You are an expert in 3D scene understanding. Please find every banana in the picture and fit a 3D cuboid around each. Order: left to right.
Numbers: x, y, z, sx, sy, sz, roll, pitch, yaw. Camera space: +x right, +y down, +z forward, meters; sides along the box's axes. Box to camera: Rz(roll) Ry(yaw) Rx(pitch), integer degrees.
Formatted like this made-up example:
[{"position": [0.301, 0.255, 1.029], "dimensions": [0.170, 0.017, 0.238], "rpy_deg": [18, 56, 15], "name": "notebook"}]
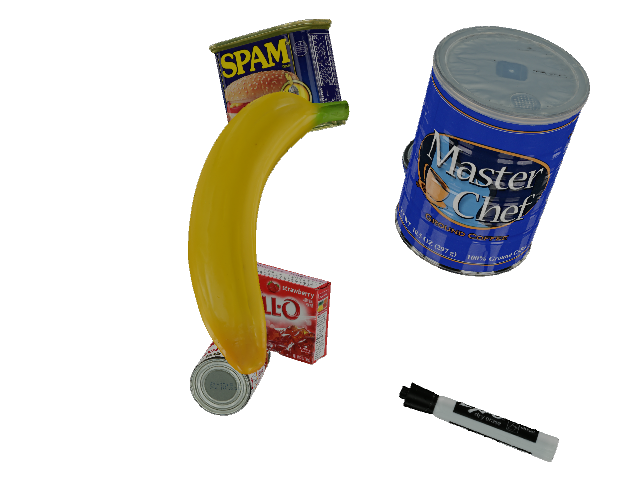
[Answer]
[{"position": [-0.038, -0.020, 0.602], "dimensions": [0.069, 0.197, 0.037], "rpy_deg": [14, -33, 7], "name": "banana"}]

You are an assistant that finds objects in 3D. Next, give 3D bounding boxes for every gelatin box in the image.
[{"position": [-0.036, 0.065, 0.971], "dimensions": [0.089, 0.073, 0.030], "rpy_deg": [14, 20, 28], "name": "gelatin box"}]

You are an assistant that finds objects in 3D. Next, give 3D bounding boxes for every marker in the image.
[{"position": [0.116, 0.134, 0.795], "dimensions": [0.121, 0.020, 0.020], "rpy_deg": [20, 4, 11], "name": "marker"}]

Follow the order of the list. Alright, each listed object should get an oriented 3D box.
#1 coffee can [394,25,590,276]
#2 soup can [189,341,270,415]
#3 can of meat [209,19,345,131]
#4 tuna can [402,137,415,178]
[{"position": [0.114, -0.060, 0.734], "dimensions": [0.102, 0.140, 0.103], "rpy_deg": [6, 43, -5], "name": "coffee can"}, {"position": [-0.098, 0.140, 1.159], "dimensions": [0.068, 0.068, 0.102], "rpy_deg": [0, 15, 9], "name": "soup can"}, {"position": [-0.034, -0.126, 0.861], "dimensions": [0.102, 0.084, 0.057], "rpy_deg": [-8, 6, 35], "name": "can of meat"}, {"position": [0.119, -0.070, 0.987], "dimensions": [0.086, 0.034, 0.086], "rpy_deg": [-10, 38, 8], "name": "tuna can"}]
